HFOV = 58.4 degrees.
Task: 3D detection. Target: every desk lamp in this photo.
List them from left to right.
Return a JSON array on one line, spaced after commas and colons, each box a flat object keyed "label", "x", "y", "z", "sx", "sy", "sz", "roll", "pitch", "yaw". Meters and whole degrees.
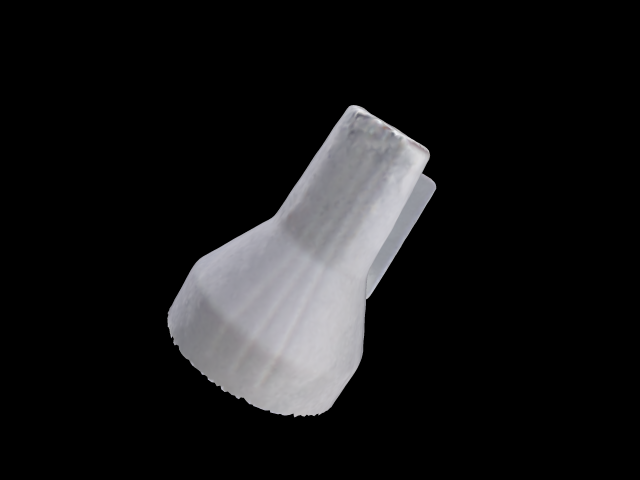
[{"label": "desk lamp", "x": 0.004, "y": 0.001, "z": 0.400, "sx": 0.118, "sy": 0.213, "sz": 0.203, "roll": 32, "pitch": 86, "yaw": 3}]
